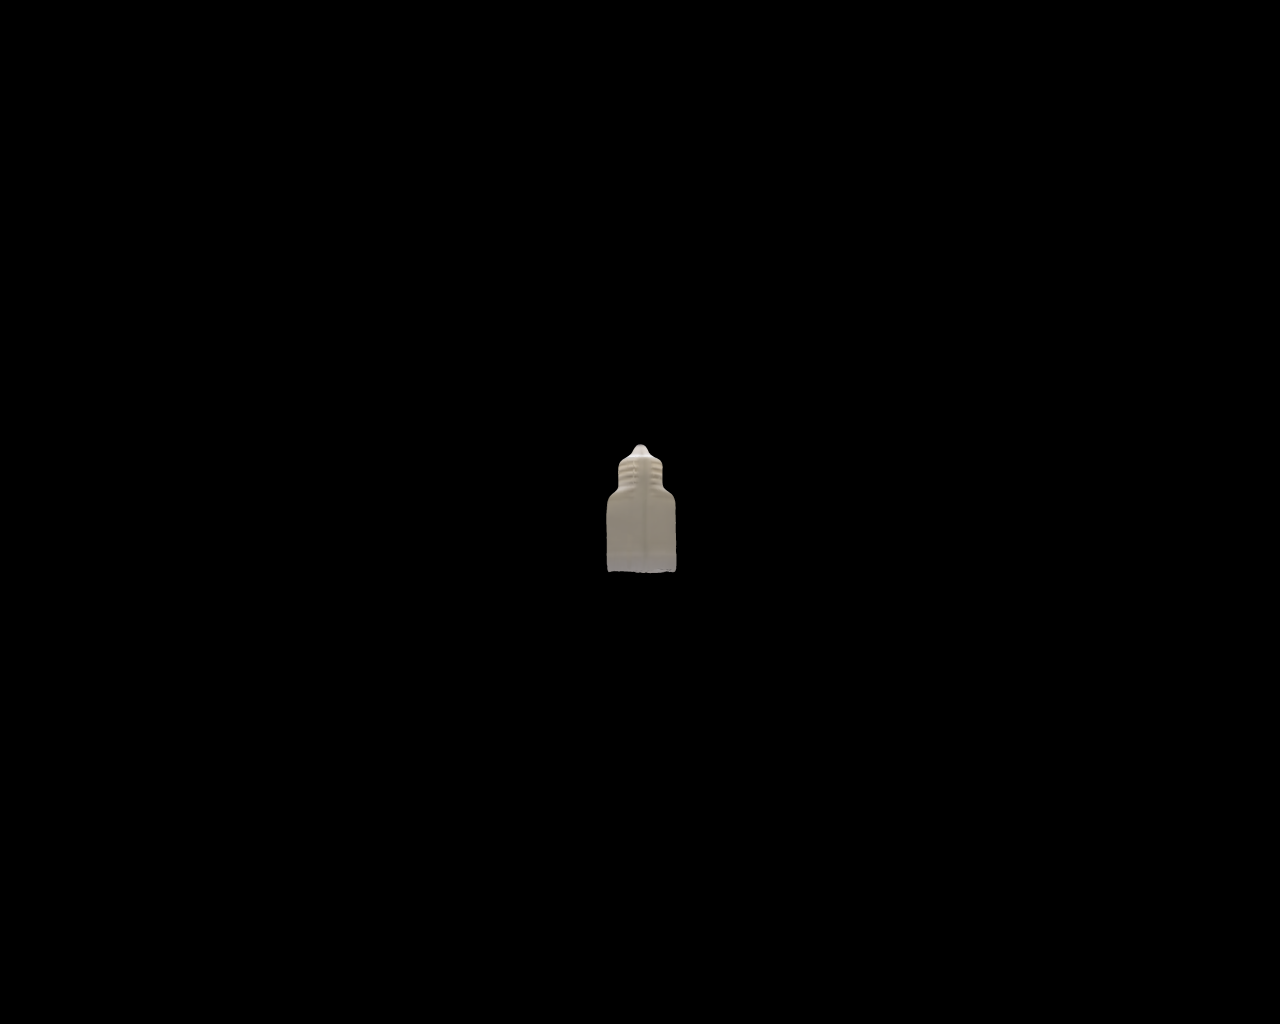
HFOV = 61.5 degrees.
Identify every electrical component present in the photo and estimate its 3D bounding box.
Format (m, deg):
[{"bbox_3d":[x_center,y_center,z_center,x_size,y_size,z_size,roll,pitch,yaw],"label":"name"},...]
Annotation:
[{"bbox_3d":[0.001,-0.003,0.650,0.043,0.081,0.043,0,-4,0],"label":"electrical component"}]
